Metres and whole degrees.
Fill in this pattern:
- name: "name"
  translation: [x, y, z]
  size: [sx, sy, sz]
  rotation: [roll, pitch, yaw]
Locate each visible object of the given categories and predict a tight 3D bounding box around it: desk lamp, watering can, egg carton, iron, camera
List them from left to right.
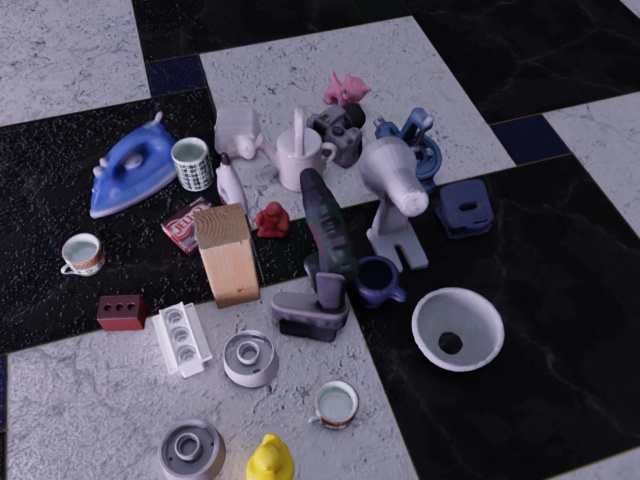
- name: "iron"
  translation: [-0.420, -0.170, 1.265]
  size: [0.118, 0.141, 0.259]
  rotation: [32, 60, 21]
- name: "egg carton"
  translation: [-0.199, -0.261, 1.377]
  size: [0.107, 0.069, 0.150]
  rotation: [-4, 54, -3]
- name: "watering can"
  translation: [-0.053, -0.203, 1.260]
  size: [0.173, 0.194, 0.100]
  rotation: [-18, 56, -13]
- name: "camera"
  translation: [0.056, -0.269, 1.366]
  size: [0.137, 0.101, 0.143]
  rotation: [-38, 63, -25]
- name: "desk lamp"
  translation: [0.156, -0.072, 1.154]
  size: [0.118, 0.214, 0.203]
  rotation: [-14, 55, -10]

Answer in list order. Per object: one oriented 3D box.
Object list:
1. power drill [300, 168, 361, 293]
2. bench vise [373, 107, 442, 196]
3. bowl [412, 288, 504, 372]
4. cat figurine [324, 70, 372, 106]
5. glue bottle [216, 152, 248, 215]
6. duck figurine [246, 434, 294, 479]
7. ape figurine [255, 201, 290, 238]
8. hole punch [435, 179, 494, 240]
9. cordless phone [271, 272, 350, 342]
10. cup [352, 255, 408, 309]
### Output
- name: "power drill"
  translation: [0.010, 0.004, 1.101]
  size: [0.076, 0.208, 0.229]
  rotation: [-17, 56, -12]
- name: "bench vise"
  translation: [0.181, -0.216, 1.255]
  size: [0.207, 0.220, 0.122]
  rotation: [34, 61, 22]
- name: "bowl"
  translation: [0.249, 0.175, 1.062]
  size: [0.167, 0.075, 0.167]
  rotation: [0, 54, 0]
- name: "cat figurine"
  translation: [0.068, -0.378, 1.435]
  size: [0.067, 0.118, 0.127]
  rotation: [-35, 61, -23]
- name: "glue bottle"
  translation: [-0.192, -0.124, 1.214]
  size: [0.037, 0.173, 0.078]
  rotation: [-35, 61, -22]
- name: "duck figurine"
  translation: [-0.082, 0.362, 0.917]
  size: [0.077, 0.086, 0.104]
  rotation: [5, 54, 3]
- name: "ape figurine"
  translation: [-0.097, -0.047, 1.209]
  size: [0.076, 0.092, 0.077]
  rotation: [-37, 62, -24]
- name: "hole punch"
  translation: [0.314, -0.066, 1.228]
  size: [0.109, 0.091, 0.101]
  rotation: [-13, 55, -10]
- name: "cordless phone"
  translation: [-0.017, 0.101, 1.045]
  size: [0.147, 0.185, 0.094]
  rotation: [5, 54, 3]
- name: "cup"
  translation: [0.115, 0.097, 1.105]
  size: [0.117, 0.095, 0.092]
  rotation: [32, 60, 21]
